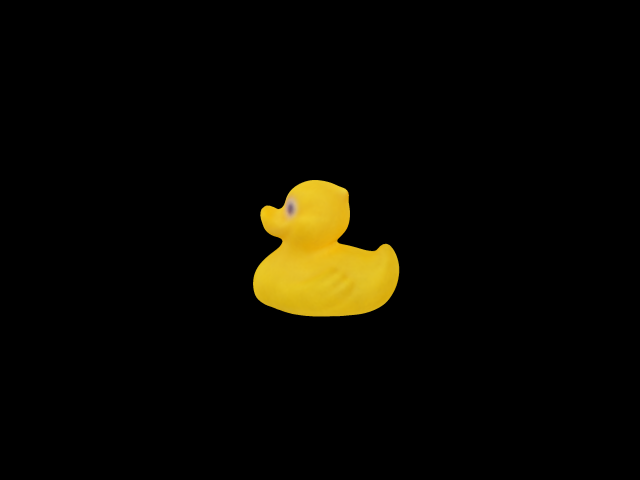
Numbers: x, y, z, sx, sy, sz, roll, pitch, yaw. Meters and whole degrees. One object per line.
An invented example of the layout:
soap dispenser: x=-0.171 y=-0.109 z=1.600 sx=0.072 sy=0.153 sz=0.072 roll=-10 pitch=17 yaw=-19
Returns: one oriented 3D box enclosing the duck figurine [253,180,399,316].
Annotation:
duck figurine: x=0.004 y=0.001 z=0.400 sx=0.104 sy=0.086 sz=0.077 roll=4 pitch=19 yaw=12
